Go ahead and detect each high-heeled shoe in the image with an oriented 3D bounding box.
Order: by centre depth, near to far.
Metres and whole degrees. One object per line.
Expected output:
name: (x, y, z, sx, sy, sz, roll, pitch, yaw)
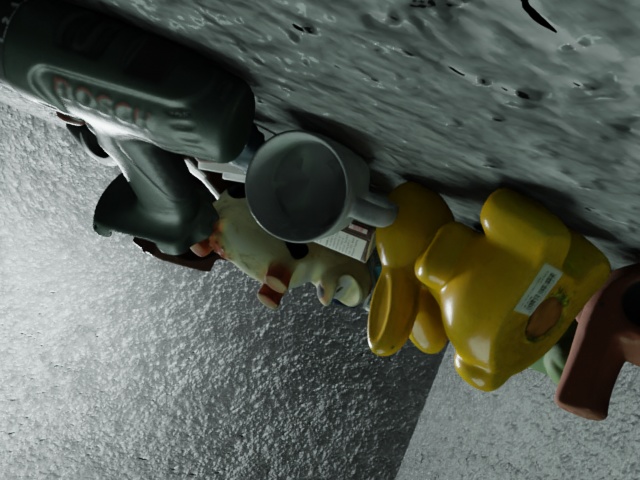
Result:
high-heeled shoe: (-0.390, -0.188, 0.973, 0.249, 0.086, 0.145, 18, 174, 11)

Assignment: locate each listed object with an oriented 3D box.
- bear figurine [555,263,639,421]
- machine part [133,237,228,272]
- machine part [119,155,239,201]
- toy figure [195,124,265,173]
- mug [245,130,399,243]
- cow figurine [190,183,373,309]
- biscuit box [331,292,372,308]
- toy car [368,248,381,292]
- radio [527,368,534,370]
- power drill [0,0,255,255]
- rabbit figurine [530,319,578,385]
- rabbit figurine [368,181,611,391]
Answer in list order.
bear figurine: (0.278, 0.094, 0.427, 0.120, 0.132, 0.195, 1, 158, 41)
machine part: (-0.230, -0.056, 0.968, 0.087, 0.201, 0.201, 26, -178, 39)
machine part: (-0.166, -0.080, 0.670, 0.179, 0.056, 0.179, 22, 151, 13)
toy figure: (-0.111, -0.099, 0.467, 0.155, 0.057, 0.064, 17, -176, 7)
mug: (0.012, -0.041, 0.426, 0.110, 0.080, 0.107, 17, -166, 16)
cow figurine: (-0.029, 0.007, 0.586, 0.195, 0.127, 0.085, 34, 148, 5)
biscuit box: (-0.001, -0.002, 0.729, 0.062, 0.059, 0.203, 21, -154, -52)
toy car: (0.139, 0.029, 0.668, 0.161, 0.109, 0.103, 13, 160, -37)
radio: (0.259, 0.101, 0.831, 0.230, 0.131, 0.073, 21, 180, 36)
power drill: (-0.159, -0.082, 0.402, 0.232, 0.086, 0.207, 15, 144, 6)
rabbit figurine: (0.198, 0.040, 0.529, 0.170, 0.121, 0.159, 46, 171, -37)
rabbit figurine: (0.106, 0.024, 0.425, 0.122, 0.162, 0.173, 7, -153, -42)
